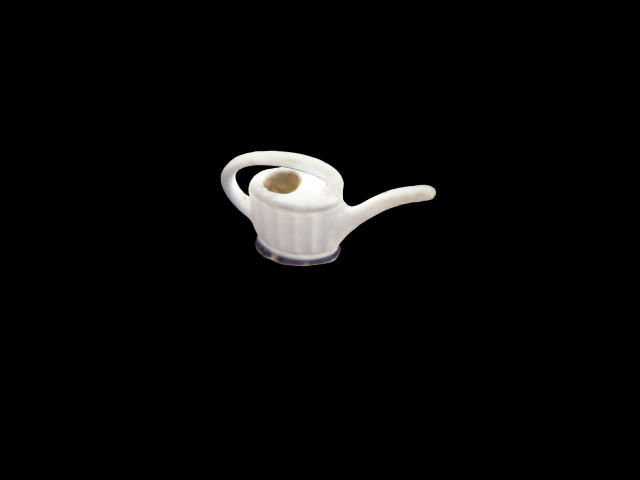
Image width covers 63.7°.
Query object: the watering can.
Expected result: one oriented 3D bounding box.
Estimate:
[{"bbox_3d":[0.003,-0.043,0.850,0.348,0.106,0.219,12,-41,11],"label":"watering can"}]
